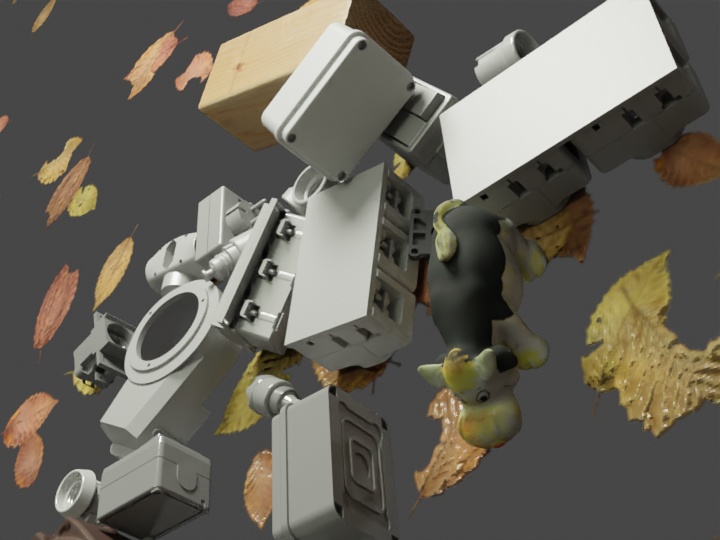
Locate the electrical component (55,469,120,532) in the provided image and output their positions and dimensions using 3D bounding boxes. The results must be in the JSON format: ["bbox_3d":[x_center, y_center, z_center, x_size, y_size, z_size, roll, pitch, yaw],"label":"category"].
[{"bbox_3d":[-0.248,0.215,1.000,0.066,0.055,0.048,17,75,53],"label":"electrical component"}]

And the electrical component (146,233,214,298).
[{"bbox_3d":[-0.182,0.009,1.102,0.077,0.043,0.079,-24,45,35],"label":"electrical component"}]

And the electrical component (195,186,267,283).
[{"bbox_3d":[-0.121,-0.045,1.073,0.076,0.047,0.083,-32,42,28],"label":"electrical component"}]

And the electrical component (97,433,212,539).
[{"bbox_3d":[-0.183,0.192,0.940,0.096,0.062,0.061,-32,41,28],"label":"electrical component"}]

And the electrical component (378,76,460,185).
[{"bbox_3d":[0.059,-0.122,0.924,0.061,0.061,0.096,-53,36,2],"label":"electrical component"}]

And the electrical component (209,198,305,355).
[{"bbox_3d":[-0.075,0.009,0.959,0.063,0.078,0.121,15,72,23],"label":"electrical component"}]

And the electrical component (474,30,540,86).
[{"bbox_3d":[0.126,-0.175,0.912,0.046,0.040,0.040,-25,45,43],"label":"electrical component"}]

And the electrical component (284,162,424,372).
[{"bbox_3d":[0.000,0.000,0.891,0.089,0.062,0.150,-22,47,36],"label":"electrical component"}]

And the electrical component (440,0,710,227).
[{"bbox_3d":[0.157,-0.115,0.809,0.186,0.060,0.105,-32,42,27],"label":"electrical component"}]

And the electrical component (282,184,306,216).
[{"bbox_3d":[-0.045,-0.073,1.019,0.046,0.040,0.040,-49,36,-2],"label":"electrical component"}]

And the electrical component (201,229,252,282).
[{"bbox_3d":[-0.114,-0.011,1.023,0.078,0.040,0.040,-28,31,-19],"label":"electrical component"}]

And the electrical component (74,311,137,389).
[{"bbox_3d":[-0.270,0.088,1.138,0.064,0.042,0.081,-42,37,19],"label":"electrical component"}]

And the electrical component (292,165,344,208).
[{"bbox_3d":[-0.027,-0.065,0.979,0.045,0.055,0.045,-29,43,31],"label":"electrical component"}]

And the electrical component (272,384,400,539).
[{"bbox_3d":[-0.020,0.151,0.778,0.057,0.078,0.113,-30,43,26],"label":"electrical component"}]

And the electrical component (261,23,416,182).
[{"bbox_3d":[-0.018,-0.140,0.904,0.113,0.078,0.057,-52,34,5],"label":"electrical component"}]

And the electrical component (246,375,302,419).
[{"bbox_3d":[-0.067,0.109,0.901,0.061,0.035,0.035,11,70,49],"label":"electrical component"}]
